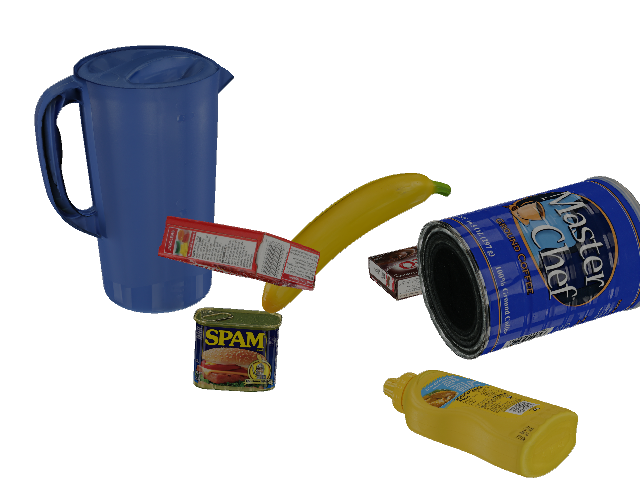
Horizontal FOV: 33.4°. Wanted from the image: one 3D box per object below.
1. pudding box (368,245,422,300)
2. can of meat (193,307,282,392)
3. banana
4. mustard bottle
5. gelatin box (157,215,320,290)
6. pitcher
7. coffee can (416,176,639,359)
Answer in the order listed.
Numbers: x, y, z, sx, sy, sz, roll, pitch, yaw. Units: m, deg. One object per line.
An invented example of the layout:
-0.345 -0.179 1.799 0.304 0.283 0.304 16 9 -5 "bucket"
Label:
0.138 0.043 1.535 0.113 0.039 0.090 -15 24 -19 "pudding box"
-0.098 0.128 1.245 0.102 0.084 0.057 4 13 -1 "can of meat"
0.023 -0.005 0.922 0.198 0.037 0.069 -32 -47 4 "banana"
0.138 0.165 1.014 0.192 0.058 0.096 15 22 41 "mustard bottle"
-0.051 0.009 0.699 0.073 0.030 0.089 10 -5 25 "gelatin box"
-0.170 -0.055 1.016 0.149 0.243 0.144 8 27 13 "pitcher"
0.155 0.018 0.776 0.140 0.103 0.103 -15 5 -18 "coffee can"
